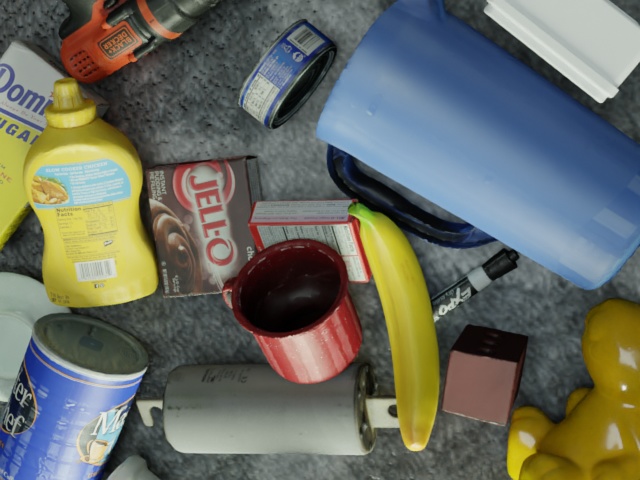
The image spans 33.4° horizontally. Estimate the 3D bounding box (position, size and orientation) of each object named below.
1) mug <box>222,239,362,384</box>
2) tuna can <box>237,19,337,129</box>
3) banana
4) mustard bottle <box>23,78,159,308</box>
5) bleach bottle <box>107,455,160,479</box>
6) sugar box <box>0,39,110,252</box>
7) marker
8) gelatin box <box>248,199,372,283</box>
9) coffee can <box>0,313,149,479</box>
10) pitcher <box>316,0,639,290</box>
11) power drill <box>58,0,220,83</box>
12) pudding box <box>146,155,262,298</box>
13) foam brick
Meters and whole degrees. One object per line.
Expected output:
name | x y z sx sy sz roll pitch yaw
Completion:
mug | -0.024 0.058 0.844 0.117 0.093 0.081 10 146 25
tuna can | -0.025 -0.129 0.835 0.034 0.086 0.086 39 107 5
banana | 0.061 0.061 0.832 0.037 0.069 0.198 -12 96 42
mustard bottle | -0.194 -0.040 0.884 0.096 0.058 0.192 -6 116 -1
bleach bottle | -0.096 0.304 0.942 0.251 0.068 0.103 35 106 6
sugar box | -0.272 -0.076 0.920 0.093 0.048 0.176 38 100 -2
marker | 0.109 0.044 0.859 0.121 0.020 0.020 -36 88 18
gelatin box | -0.006 0.001 0.862 0.089 0.030 0.073 -1 137 17
coffee can | -0.221 0.149 0.930 0.103 0.102 0.140 26 106 11
pitcher | 0.124 -0.063 0.789 0.243 0.149 0.145 34 82 6
power drill | -0.177 -0.229 0.837 0.185 0.057 0.187 -26 115 29
pudding box | -0.093 -0.012 0.899 0.090 0.039 0.113 -6 98 16
foam brick | 0.129 0.104 0.833 0.053 0.078 0.051 11 103 14
